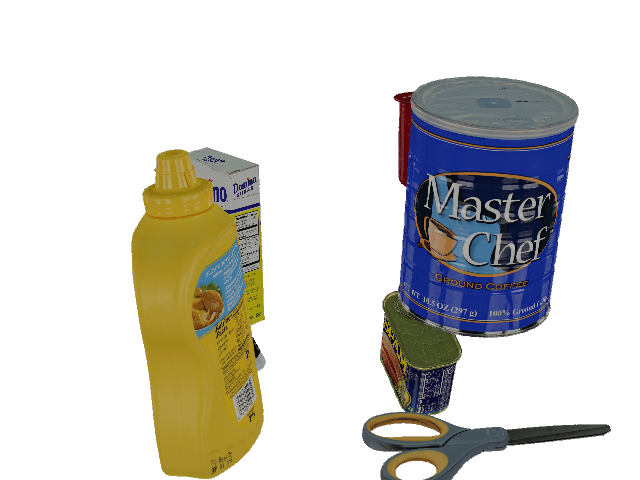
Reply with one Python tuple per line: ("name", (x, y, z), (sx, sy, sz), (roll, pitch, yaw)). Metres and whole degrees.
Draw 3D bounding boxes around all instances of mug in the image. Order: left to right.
("mug", (0.124, -0.090, 0.975), (0.117, 0.081, 0.093), (4, 16, 12))

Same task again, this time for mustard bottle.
("mustard bottle", (-0.076, 0.039, 0.644), (0.058, 0.191, 0.096), (2, 21, 19))

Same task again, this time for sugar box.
("sugar box", (-0.104, -0.002, 1.129), (0.048, 0.176, 0.093), (-21, 28, -37))

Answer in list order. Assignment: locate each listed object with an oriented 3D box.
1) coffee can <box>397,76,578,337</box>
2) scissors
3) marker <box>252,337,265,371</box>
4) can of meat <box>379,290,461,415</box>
("coffee can", (0.105, -0.024, 0.687), (0.103, 0.140, 0.103), (1, 26, -1))
("scissors", (0.132, 0.171, 0.851), (0.202, 0.016, 0.096), (4, 32, 8))
("marker", (-0.077, 0.071, 0.938), (0.020, 0.121, 0.020), (-14, 40, 12))
("can of meat", (0.097, 0.113, 1.065), (0.057, 0.084, 0.102), (-10, 46, -12))
